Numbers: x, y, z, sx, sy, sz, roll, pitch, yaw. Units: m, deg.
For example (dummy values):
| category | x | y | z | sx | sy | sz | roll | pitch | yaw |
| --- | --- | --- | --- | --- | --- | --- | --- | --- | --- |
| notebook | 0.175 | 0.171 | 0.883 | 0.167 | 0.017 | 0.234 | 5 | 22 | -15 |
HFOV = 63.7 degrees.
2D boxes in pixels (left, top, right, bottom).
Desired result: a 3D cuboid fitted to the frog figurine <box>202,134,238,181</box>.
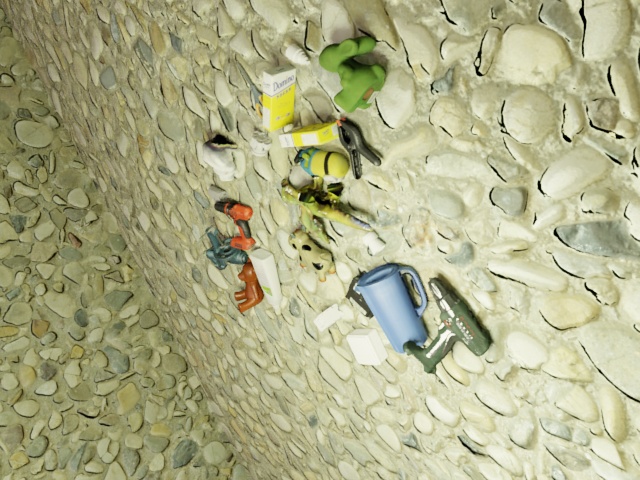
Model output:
| category | x | y | z | sx | sy | sz | roll | pitch | yaw |
| --- | --- | --- | --- | --- | --- | --- | --- | --- | --- |
| frog figurine | -0.366 | -0.285 | 1.867 | 0.138 | 0.125 | 0.156 | 22 | 121 | 16 |

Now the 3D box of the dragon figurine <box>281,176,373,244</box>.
| category | x | y | z | sx | sy | sz | roll | pitch | yaw |
| --- | --- | --- | --- | --- | --- | --- | --- | --- | --- |
| dragon figurine | 0.005 | -0.080 | 1.588 | 0.415 | 0.123 | 0.237 | 42 | 159 | 28 |
